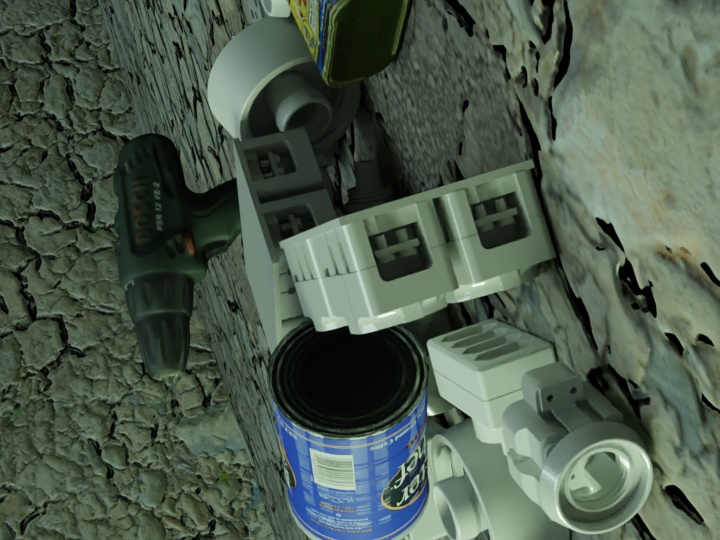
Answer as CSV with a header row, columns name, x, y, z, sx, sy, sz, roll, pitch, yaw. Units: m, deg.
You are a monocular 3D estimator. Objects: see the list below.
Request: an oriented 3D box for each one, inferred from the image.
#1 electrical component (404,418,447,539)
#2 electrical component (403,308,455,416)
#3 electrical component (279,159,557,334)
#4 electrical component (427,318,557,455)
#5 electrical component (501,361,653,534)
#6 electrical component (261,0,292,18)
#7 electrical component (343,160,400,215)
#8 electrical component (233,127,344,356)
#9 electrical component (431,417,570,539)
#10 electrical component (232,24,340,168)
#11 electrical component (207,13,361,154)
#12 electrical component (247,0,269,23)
name,x,y,z,sx,sy,sz,roll,pitch,yaw
electrical component,0.051,0.169,0.847,0.062,0.061,0.096,-163,57,-74
electrical component,0.051,0.065,0.750,0.079,0.043,0.077,-141,36,-66
electrical component,0.026,-0.008,0.623,0.186,0.105,0.060,170,82,-77
electrical component,0.082,0.077,0.630,0.083,0.047,0.075,-155,49,-72
electrical component,0.107,0.092,0.530,0.057,0.058,0.078,-130,26,-65
electrical component,-0.042,-0.205,0.755,0.048,0.055,0.066,119,132,-72
electrical component,0.008,-0.048,0.780,0.048,0.048,0.062,-148,48,-70
electrical component,-0.048,-0.009,0.812,0.186,0.060,0.105,95,158,-60
electrical component,0.082,0.146,0.693,0.108,0.060,0.108,162,90,-77
electrical component,-0.059,-0.138,0.895,0.078,0.063,0.121,-126,23,-53
electrical component,-0.051,-0.126,0.791,0.060,0.108,0.108,55,159,36
electrical component,-0.053,-0.202,0.804,0.045,0.055,0.045,162,90,-77
